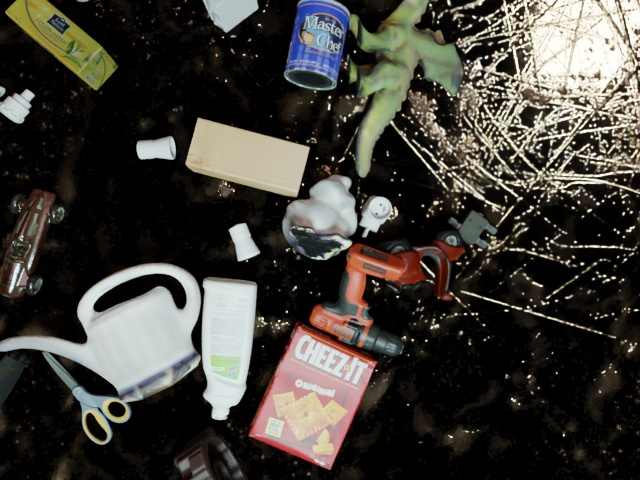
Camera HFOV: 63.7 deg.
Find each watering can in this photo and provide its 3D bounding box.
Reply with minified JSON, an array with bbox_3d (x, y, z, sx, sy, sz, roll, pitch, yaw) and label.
[{"bbox_3d":[-0.362,0.183,0.912,0.348,0.104,0.224,-27,90,-6],"label":"watering can"}]

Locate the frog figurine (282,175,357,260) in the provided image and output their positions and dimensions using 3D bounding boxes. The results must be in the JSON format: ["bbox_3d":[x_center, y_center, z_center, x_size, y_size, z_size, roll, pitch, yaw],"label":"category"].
[{"bbox_3d":[0.003,-0.049,0.975,0.137,0.120,0.163,5,51,4],"label":"frog figurine"}]

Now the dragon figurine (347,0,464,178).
[{"bbox_3d":[0.174,-0.329,1.000,0.243,0.122,0.409,-3,95,-13],"label":"dragon figurine"}]
